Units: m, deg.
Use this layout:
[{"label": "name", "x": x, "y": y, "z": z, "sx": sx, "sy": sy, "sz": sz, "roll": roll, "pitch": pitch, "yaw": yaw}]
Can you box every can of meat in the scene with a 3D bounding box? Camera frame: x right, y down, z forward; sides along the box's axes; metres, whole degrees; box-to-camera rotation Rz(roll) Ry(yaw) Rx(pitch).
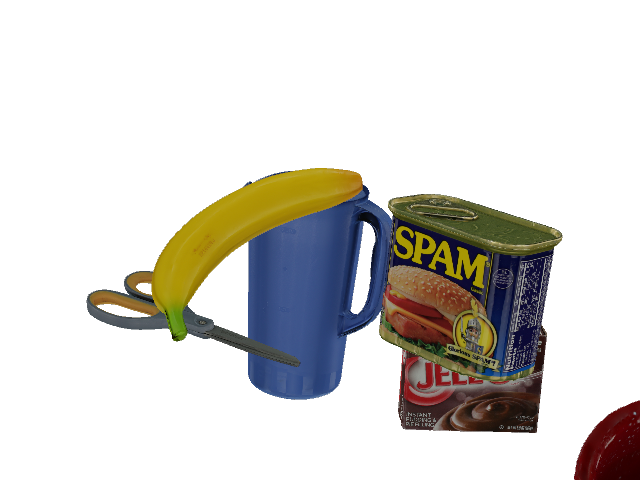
[{"label": "can of meat", "x": 0.083, "y": 0.026, "z": 0.620, "sx": 0.057, "sy": 0.084, "sz": 0.102, "roll": -10, "pitch": 23, "yaw": -42}]

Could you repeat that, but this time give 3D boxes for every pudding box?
[{"label": "pudding box", "x": 0.122, "y": 0.108, "z": 0.866, "sx": 0.113, "sy": 0.090, "sz": 0.039, "roll": 1, "pitch": 22, "yaw": -1}]

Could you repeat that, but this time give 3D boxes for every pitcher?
[{"label": "pitcher", "x": -0.012, "y": 0.051, "z": 1.190, "sx": 0.144, "sy": 0.243, "sz": 0.149, "roll": -1, "pitch": 18, "yaw": -17}]

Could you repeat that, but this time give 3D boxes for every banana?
[{"label": "banana", "x": -0.055, "y": -0.004, "z": 0.768, "sx": 0.197, "sy": 0.070, "sz": 0.037, "roll": -41, "pitch": -18, "yaw": -28}]

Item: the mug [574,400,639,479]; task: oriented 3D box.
[{"label": "mug", "x": 0.141, "y": 0.115, "z": 0.362, "sx": 0.117, "sy": 0.081, "sz": 0.093, "roll": 5, "pitch": 37, "yaw": 8}]

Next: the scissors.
[{"label": "scissors", "x": -0.108, "y": 0.067, "z": 0.958, "sx": 0.202, "sy": 0.016, "sz": 0.096, "roll": 11, "pitch": 28, "yaw": 6}]
